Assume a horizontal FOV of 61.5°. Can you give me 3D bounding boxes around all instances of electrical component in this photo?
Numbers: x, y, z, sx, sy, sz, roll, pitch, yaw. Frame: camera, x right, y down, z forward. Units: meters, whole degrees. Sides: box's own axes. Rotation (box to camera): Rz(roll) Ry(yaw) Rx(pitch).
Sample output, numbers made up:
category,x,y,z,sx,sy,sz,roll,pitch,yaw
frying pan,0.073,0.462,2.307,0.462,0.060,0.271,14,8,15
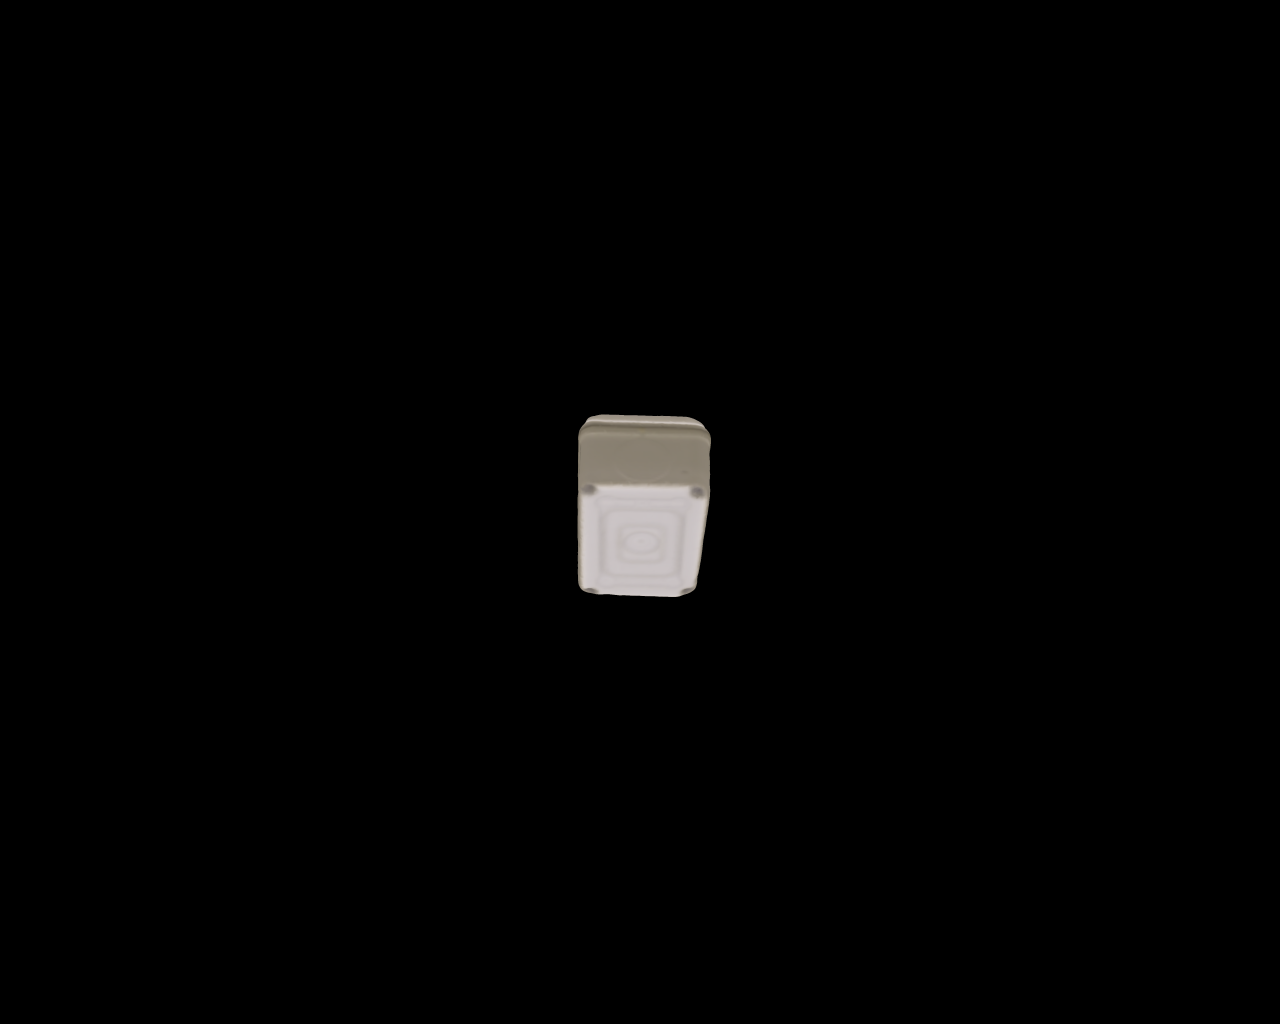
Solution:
category,x,y,z,sx,sy,sz,roll,pitch,yaw
electrical component,0.001,-0.003,0.650,0.078,0.057,0.113,2,-40,-2
